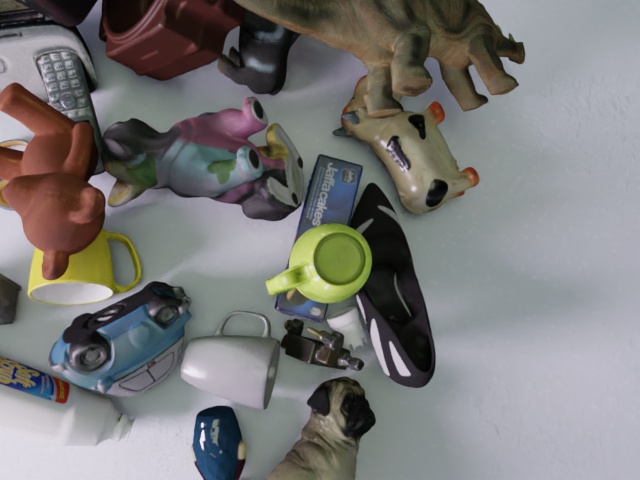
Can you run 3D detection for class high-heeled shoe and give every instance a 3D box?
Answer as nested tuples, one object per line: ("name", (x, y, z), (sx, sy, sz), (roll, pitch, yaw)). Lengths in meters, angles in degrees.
("high-heeled shoe", (0.085, 0.045, 0.635), (0.086, 0.145, 0.248), (-8, 86, -9))

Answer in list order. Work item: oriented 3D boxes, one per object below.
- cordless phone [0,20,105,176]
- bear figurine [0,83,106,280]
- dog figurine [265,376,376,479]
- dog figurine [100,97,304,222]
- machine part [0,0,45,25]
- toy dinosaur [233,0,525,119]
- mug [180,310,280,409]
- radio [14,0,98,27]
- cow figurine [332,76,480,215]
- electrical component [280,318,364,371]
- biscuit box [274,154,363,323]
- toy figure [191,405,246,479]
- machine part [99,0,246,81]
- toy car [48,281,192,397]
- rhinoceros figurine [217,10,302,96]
("cordless phone", (-0.339, -0.161, 0.650), (0.147, 0.089, 0.184), (-12, 104, -8))
("bear figurine", (-0.292, -0.060, 0.557), (0.132, 0.196, 0.120), (27, 112, -32))
("dog figurine", (-0.022, 0.255, 0.607), (0.172, 0.121, 0.190), (7, 76, -41))
("dog figurine", (-0.149, -0.083, 0.647), (0.219, 0.191, 0.108), (-8, 64, 21))
("machine part", (-0.392, -0.338, 0.679), (0.084, 0.039, 0.138), (-13, 87, 0))
("toy dinosaur", (0.078, -0.241, 0.593), (0.471, 0.105, 0.198), (-7, 82, -34))
("mug", (-0.105, 0.138, 0.635), (0.107, 0.081, 0.109), (8, 88, 3))
("radio", (-0.335, -0.339, 0.597), (0.230, 0.073, 0.131), (29, 88, 18))
("cow figurine", (0.102, -0.124, 0.691), (0.127, 0.085, 0.195), (-27, 88, -15))
("electrical component", (-0.003, 0.125, 0.644), (0.078, 0.102, 0.045), (17, 82, -31))
("biscuit box", (-0.001, -0.002, 0.673), (0.063, 0.059, 0.202), (15, 81, -4))
("toy figure", (-0.114, 0.276, 0.628), (0.058, 0.064, 0.154), (-5, 88, -49))
("machine part", (-0.169, -0.299, 0.616), (0.087, 0.201, 0.201), (17, 78, -44))
("toy car", (-0.217, 0.122, 0.621), (0.162, 0.109, 0.102), (-27, 111, -20))
("rhinoceros figurine", (-0.056, -0.268, 0.649), (0.112, 0.073, 0.190), (22, 119, -3))
